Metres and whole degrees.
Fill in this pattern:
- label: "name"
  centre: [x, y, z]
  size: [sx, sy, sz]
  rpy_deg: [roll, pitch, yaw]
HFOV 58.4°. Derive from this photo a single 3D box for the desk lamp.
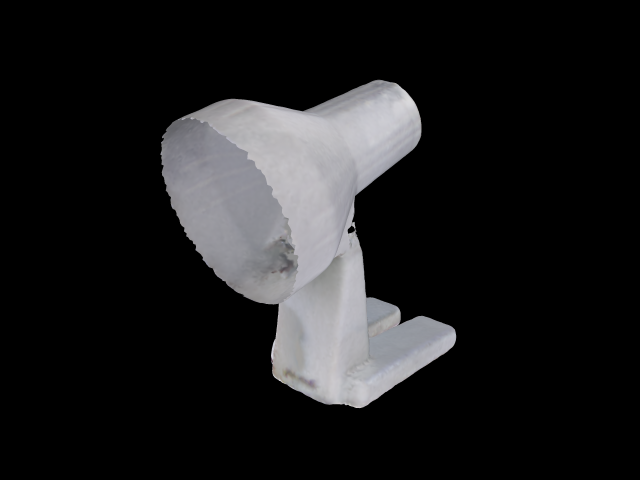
- label: "desk lamp"
  centre: [0.004, 0.001, 0.400]
  size: [0.117, 0.214, 0.204]
  rpy_deg: [18, 26, 41]
